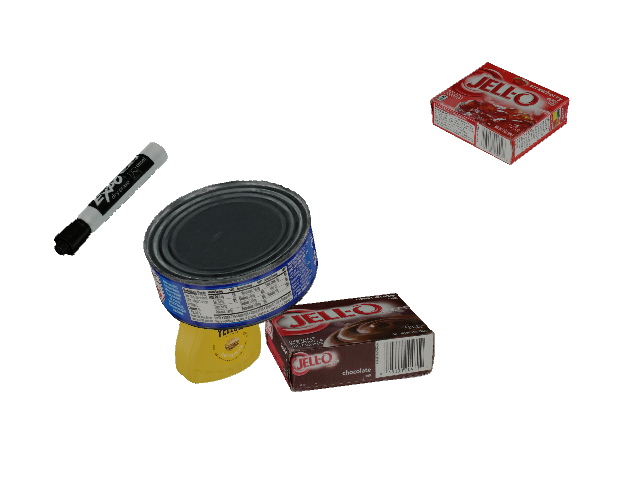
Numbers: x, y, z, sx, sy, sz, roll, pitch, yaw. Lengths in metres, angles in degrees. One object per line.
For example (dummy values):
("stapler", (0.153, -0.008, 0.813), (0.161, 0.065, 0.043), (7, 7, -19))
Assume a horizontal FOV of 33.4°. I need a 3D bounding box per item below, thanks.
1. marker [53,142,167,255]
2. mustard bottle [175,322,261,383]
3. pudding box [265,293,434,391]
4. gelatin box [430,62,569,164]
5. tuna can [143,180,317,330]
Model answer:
("marker", (-0.159, -0.031, 0.811), (0.020, 0.020, 0.121), (0, 40, 43))
("mustard bottle", (-0.107, 0.052, 1.123), (0.096, 0.192, 0.058), (-17, 33, -33))
("pudding box", (0.020, 0.076, 0.818), (0.113, 0.039, 0.090), (-4, 19, -14))
("gelatin box", (0.147, -0.108, 0.883), (0.073, 0.030, 0.089), (-35, 49, -27))
("tuna can", (-0.045, 0.007, 0.546), (0.086, 0.034, 0.086), (-7, 36, 5))
